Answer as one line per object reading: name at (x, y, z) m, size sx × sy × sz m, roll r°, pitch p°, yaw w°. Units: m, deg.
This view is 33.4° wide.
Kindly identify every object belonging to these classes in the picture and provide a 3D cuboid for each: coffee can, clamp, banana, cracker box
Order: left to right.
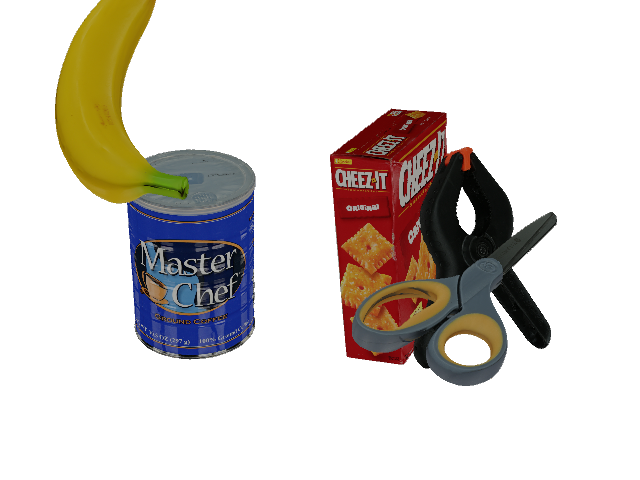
banana at (-0.121, -0.087, 0.627) m, size 0.069 × 0.198 × 0.037 m, roll -8°, pitch -39°, yaw -9°
coffee can at (-0.104, 0.010, 0.871) m, size 0.103 × 0.140 × 0.103 m, roll 1°, pitch 30°, yaw -1°
cracker box at (0.078, -0.008, 1.074) m, size 0.072 × 0.214 × 0.164 m, roll 6°, pitch 24°, yaw 23°
clamp at (0.110, 0.017, 0.830) m, size 0.120 × 0.171 × 0.039 m, roll -16°, pitch -2°, yaw -30°

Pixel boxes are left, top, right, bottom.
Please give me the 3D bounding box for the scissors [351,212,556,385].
scissors at (0.109, 0.033, 0.646) m, size 0.201 × 0.016 × 0.096 m, roll -20°, pitch 43°, yaw -33°
